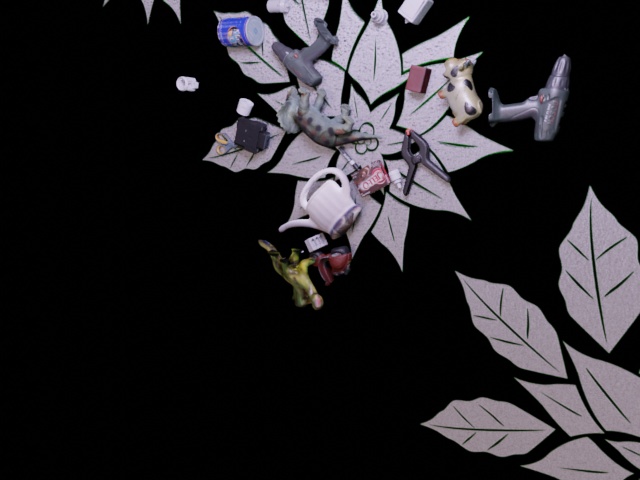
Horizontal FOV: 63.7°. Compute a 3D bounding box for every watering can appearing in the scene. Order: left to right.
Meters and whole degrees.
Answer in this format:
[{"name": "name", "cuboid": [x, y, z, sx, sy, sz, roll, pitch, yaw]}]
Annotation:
[{"name": "watering can", "cuboid": [0.006, -0.092, 1.831, 0.342, 0.226, 0.105, -51, -17, 28]}]

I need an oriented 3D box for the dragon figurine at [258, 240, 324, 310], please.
[{"name": "dragon figurine", "cuboid": [-0.109, 0.150, 1.947, 0.123, 0.239, 0.414, -20, 25, -28]}]
